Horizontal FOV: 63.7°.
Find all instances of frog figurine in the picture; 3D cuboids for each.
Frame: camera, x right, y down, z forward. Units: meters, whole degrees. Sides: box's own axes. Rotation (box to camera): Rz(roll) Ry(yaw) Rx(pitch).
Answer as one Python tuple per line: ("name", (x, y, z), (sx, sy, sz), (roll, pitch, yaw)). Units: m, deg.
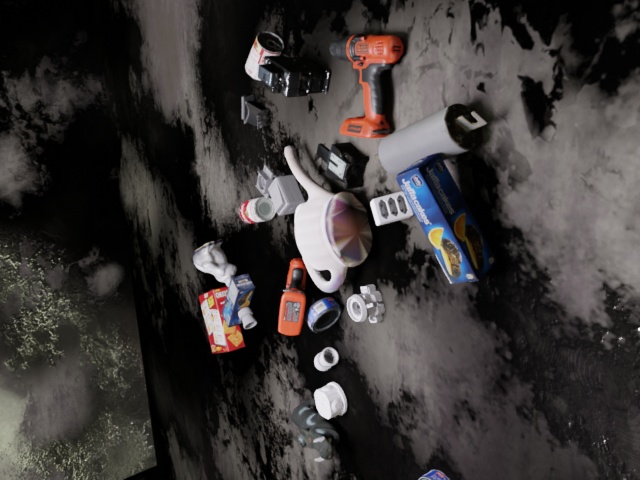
("frog figurine", (-0.342, 0.087, 1.702), (0.137, 0.123, 0.160), (65, -179, -87))

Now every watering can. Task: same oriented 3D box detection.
("watering can", (0.003, -0.056, 1.119), (0.223, 0.104, 0.348), (-13, 89, 57))
